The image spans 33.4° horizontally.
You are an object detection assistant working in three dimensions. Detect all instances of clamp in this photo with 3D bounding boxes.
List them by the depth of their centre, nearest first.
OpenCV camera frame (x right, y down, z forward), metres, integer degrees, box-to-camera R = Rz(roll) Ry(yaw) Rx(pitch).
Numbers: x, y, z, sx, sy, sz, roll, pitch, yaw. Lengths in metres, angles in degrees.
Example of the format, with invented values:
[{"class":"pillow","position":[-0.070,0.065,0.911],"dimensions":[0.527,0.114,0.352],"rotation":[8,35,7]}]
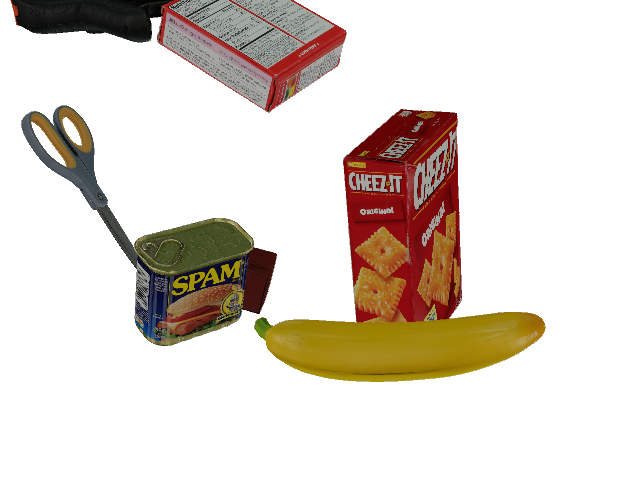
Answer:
[{"class":"clamp","position":[-0.160,-0.181,0.821],"dimensions":[0.172,0.039,0.120],"rotation":[13,24,32]}]

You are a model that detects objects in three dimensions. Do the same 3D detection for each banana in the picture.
[{"class":"banana","position":[0.048,0.065,0.697],"dimensions":[0.198,0.037,0.069],"rotation":[1,29,8]}]

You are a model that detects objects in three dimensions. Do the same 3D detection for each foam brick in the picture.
[{"class":"foam brick","position":[-0.093,0.036,1.155],"dimensions":[0.078,0.051,0.053],"rotation":[17,30,1]}]

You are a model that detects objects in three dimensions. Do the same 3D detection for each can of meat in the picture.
[{"class":"can of meat","position":[-0.113,0.037,0.936],"dimensions":[0.101,0.084,0.057],"rotation":[-16,41,-33]}]

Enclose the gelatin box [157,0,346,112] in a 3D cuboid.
[{"class":"gelatin box","position":[-0.041,-0.122,0.642],"dimensions":[0.089,0.030,0.073],"rotation":[33,45,18]}]

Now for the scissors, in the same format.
[{"class":"scissors","position":[-0.228,-0.058,1.094],"dimensions":[0.016,0.201,0.096],"rotation":[-26,26,27]}]

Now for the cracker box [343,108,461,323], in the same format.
[{"class":"cracker box","position":[0.089,-0.006,1.064],"dimensions":[0.072,0.214,0.164],"rotation":[6,25,22]}]
